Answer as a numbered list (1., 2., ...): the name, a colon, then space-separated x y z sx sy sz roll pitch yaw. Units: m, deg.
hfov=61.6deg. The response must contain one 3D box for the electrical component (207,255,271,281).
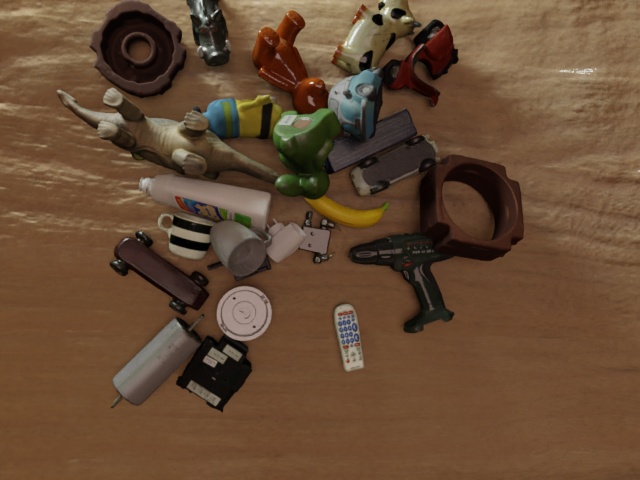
1. electrical component: -0.161 0.054 1.073 0.119 0.075 0.047 -20 94 -13

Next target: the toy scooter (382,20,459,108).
1. toy scooter: 0.228 -0.361 1.132 0.135 0.075 0.184 45 87 -7

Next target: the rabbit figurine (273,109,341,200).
1. rabbit figurine: -0.018 -0.144 1.025 0.121 0.159 0.170 -3 129 17

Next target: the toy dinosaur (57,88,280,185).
1. toy dinosaur: -0.244 -0.169 0.991 0.471 0.198 0.105 22 87 -12

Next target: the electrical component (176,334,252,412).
1. electrical component: -0.203 0.258 1.078 0.115 0.058 0.134 38 85 -10

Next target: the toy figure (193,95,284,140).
1. toy figure: -0.159 -0.238 1.066 0.180 0.082 0.089 -12 112 -16

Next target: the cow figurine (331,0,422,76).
1. cow figurine: 0.122 -0.422 1.108 0.127 0.085 0.195 31 87 -8

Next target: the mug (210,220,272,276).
1. mug: -0.153 0.002 1.016 0.109 0.107 0.080 -30 136 -27

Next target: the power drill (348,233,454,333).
1. power drill: 0.188 0.087 1.137 0.232 0.086 0.207 -15 86 -12

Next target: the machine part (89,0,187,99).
1. machine part: -0.350 -0.365 1.043 0.179 0.056 0.179 0 92 -10

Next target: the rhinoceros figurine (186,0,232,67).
1. rhinoceros figurine: -0.214 -0.426 1.038 0.073 0.112 0.190 -12 85 -11

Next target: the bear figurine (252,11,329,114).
1. bear figurine: -0.041 -0.324 1.061 0.196 0.132 0.120 47 58 -1

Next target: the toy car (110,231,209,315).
1. toy car: -0.313 0.067 1.058 0.202 0.053 0.089 36 66 -9

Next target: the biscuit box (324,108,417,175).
1. biscuit box: 0.097 -0.203 1.119 0.203 0.059 0.062 -25 96 -9

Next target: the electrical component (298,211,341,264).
1. electrical component: -0.003 -0.002 1.113 0.078 0.045 0.102 17 88 -11

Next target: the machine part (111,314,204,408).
1. machine part: -0.315 0.235 1.047 0.243 0.079 0.079 -44 97 -6

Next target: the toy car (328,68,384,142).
1. toy car: 0.068 -0.273 1.054 0.103 0.109 0.162 7 49 10

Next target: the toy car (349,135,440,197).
1. toy car: 0.160 -0.157 1.134 0.202 0.056 0.073 -26 89 -10

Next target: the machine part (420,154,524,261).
1. machine part: 0.311 -0.064 1.115 0.201 0.087 0.201 9 69 -13
